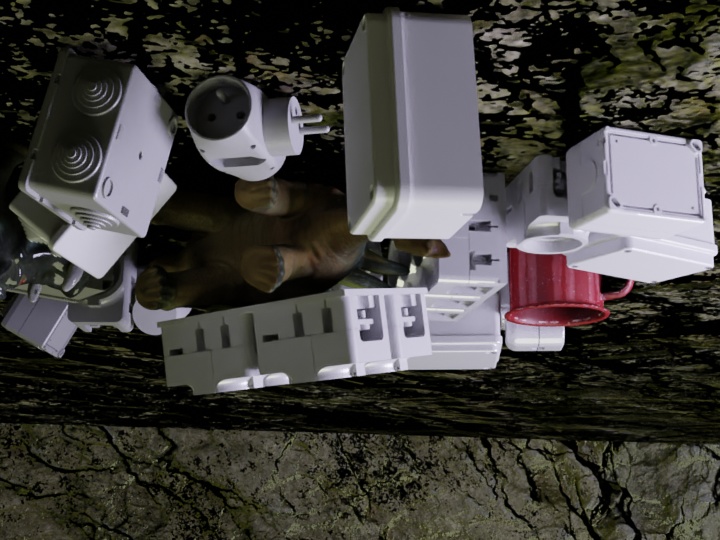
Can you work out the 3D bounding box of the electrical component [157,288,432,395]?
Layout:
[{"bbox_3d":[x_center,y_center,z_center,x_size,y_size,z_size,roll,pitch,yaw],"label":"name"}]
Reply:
[{"bbox_3d":[-0.050,0.057,0.828,0.186,0.060,0.105,-11,174,36],"label":"electrical component"}]

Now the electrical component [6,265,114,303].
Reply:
[{"bbox_3d":[-0.267,-0.020,0.895,0.057,0.078,0.113,-16,159,41],"label":"electrical component"}]

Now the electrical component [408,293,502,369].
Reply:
[{"bbox_3d":[0.077,0.058,1.014,0.109,0.056,0.108,-1,166,5],"label":"electrical component"}]

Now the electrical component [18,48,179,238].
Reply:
[{"bbox_3d":[-0.152,-0.073,0.645,0.048,0.099,0.099,11,168,11],"label":"electrical component"}]

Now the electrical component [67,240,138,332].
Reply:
[{"bbox_3d":[-0.234,0.007,0.978,0.050,0.089,0.055,0,166,0],"label":"electrical component"}]

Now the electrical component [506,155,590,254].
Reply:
[{"bbox_3d":[0.147,-0.046,0.826,0.050,0.055,0.089,3,166,-10],"label":"electrical component"}]

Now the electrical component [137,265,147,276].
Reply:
[{"bbox_3d":[-0.230,0.013,1.096,0.079,0.044,0.077,2,166,-4],"label":"electrical component"}]

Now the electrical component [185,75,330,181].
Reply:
[{"bbox_3d":[-0.060,-0.090,0.682,0.079,0.043,0.077,-3,166,12],"label":"electrical component"}]

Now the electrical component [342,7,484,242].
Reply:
[{"bbox_3d":[0.026,-0.077,0.588,0.057,0.113,0.078,1,166,-12],"label":"electrical component"}]

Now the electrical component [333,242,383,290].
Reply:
[{"bbox_3d":[0.000,0.000,0.969,0.043,0.077,0.079,4,165,-11],"label":"electrical component"}]

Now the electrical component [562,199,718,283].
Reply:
[{"bbox_3d":[0.230,-0.030,0.887,0.113,0.057,0.078,9,163,-32],"label":"electrical component"}]

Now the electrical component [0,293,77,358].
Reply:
[{"bbox_3d":[-0.316,0.032,1.103,0.061,0.096,0.061,28,168,7],"label":"electrical component"}]

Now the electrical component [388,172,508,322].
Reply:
[{"bbox_3d":[0.067,-0.016,0.878,0.062,0.089,0.150,3,166,-9],"label":"electrical component"}]

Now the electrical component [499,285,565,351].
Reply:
[{"bbox_3d":[0.166,0.029,1.046,0.059,0.095,0.053,-1,166,6],"label":"electrical component"}]

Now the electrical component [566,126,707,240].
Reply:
[{"bbox_3d":[0.199,-0.058,0.763,0.096,0.061,0.061,5,165,-19],"label":"electrical component"}]

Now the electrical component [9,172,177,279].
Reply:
[{"bbox_3d":[-0.183,-0.051,0.741,0.048,0.099,0.099,38,174,14],"label":"electrical component"}]
